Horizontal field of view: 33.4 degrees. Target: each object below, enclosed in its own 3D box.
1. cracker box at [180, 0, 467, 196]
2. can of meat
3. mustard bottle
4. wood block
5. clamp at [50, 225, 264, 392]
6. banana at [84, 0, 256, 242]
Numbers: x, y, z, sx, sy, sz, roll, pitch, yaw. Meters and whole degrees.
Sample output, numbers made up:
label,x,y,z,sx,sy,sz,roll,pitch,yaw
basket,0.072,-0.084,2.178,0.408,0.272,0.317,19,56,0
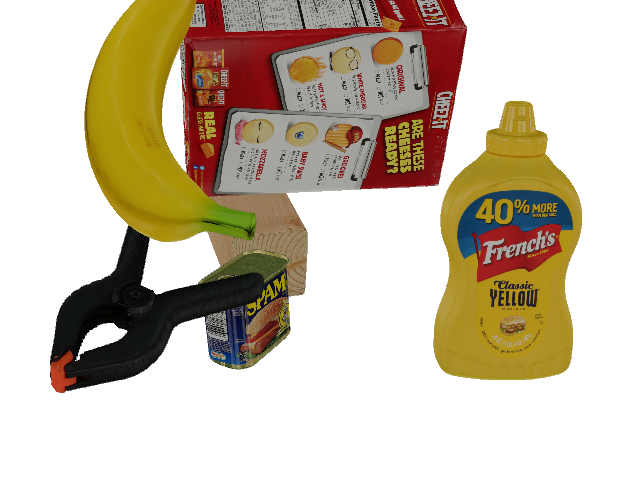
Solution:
label,x,y,z,sx,sy,sz,roll,pitch,yaw
cracker box,-0.004,-0.119,0.860,0.213,0.072,0.164,-4,-43,-8
can of meat,-0.072,0.068,1.060,0.058,0.084,0.101,11,27,29
mustard bottle,0.131,0.000,0.741,0.096,0.192,0.058,1,16,-2
wood block,-0.086,-0.017,1.331,0.090,0.090,0.206,-6,29,-15
clamp,-0.138,0.040,0.775,0.120,0.039,0.171,36,50,26
banana,-0.082,-0.064,0.528,0.069,0.198,0.037,-6,-40,-13
